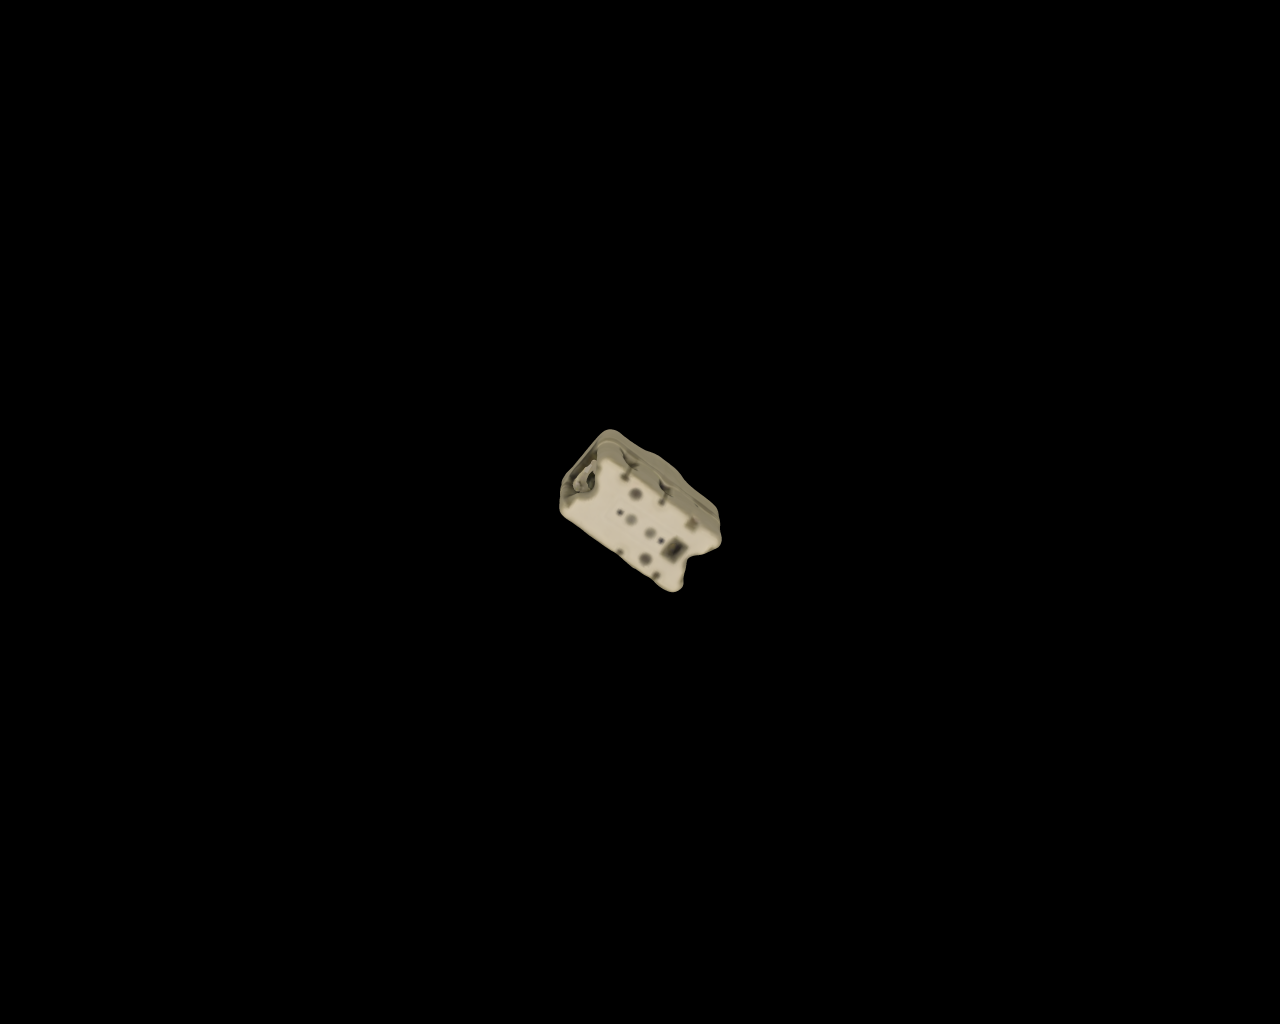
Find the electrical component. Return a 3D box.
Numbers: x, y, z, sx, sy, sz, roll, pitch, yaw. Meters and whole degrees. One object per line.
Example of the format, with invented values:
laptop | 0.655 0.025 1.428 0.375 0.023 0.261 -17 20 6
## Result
electrical component | 0.001 -0.003 0.650 0.089 0.050 0.056 36 19 -15
